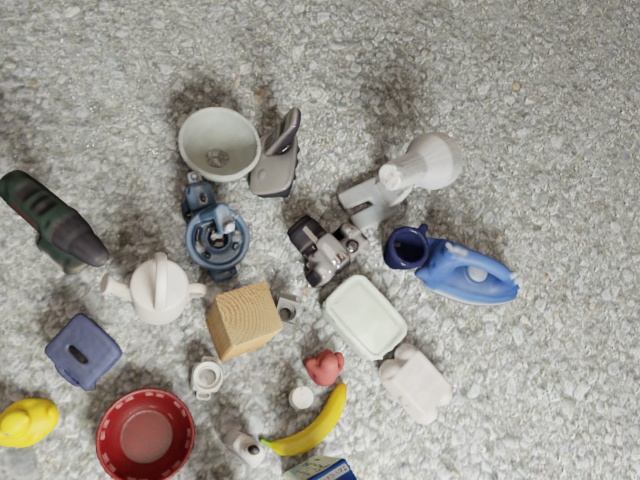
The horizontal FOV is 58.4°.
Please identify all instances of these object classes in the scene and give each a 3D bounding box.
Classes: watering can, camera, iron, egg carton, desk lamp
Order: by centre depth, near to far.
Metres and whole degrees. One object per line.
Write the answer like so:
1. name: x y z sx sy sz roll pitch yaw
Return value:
1. watering can: -0.290 0.085 1.007 0.173 0.194 0.101 -20 78 -21
2. egg carton: 0.190 0.288 1.146 0.150 0.069 0.107 46 66 3
3. camera: 0.011 0.004 1.174 0.143 0.100 0.137 -39 86 -24
4. desk lamp: 0.170 -0.124 1.203 0.204 0.213 0.118 -27 81 -23
5. iron: 0.342 0.068 1.227 0.258 0.141 0.119 20 67 -9

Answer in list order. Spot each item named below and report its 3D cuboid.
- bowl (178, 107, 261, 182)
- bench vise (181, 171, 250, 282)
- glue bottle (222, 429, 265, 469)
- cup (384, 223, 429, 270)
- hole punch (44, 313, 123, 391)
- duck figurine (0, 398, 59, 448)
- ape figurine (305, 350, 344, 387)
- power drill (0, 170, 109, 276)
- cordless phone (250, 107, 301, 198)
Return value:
1. bowl: -0.211 -0.187 1.189 0.168 0.074 0.167 5 70 -15
2. bench vise: -0.209 -0.037 1.058 0.122 0.219 0.207 -37 85 -24
3. glue bottle: -0.123 0.356 0.974 0.078 0.173 0.037 39 66 0
4. cup: 0.181 0.017 1.223 0.091 0.095 0.118 40 66 0
5. hole punch: -0.408 0.196 0.990 0.108 0.091 0.101 42 66 1
6. duck figurine: -0.485 0.297 0.935 0.105 0.086 0.077 -17 77 -21
7. ape figurine: 0.013 0.240 1.098 0.078 0.092 0.076 12 69 -12
8. power drill: -0.445 -0.013 0.987 0.229 0.208 0.076 41 66 1
9. cordless phone: -0.082 -0.175 1.162 0.094 0.185 0.147 7 70 -14
